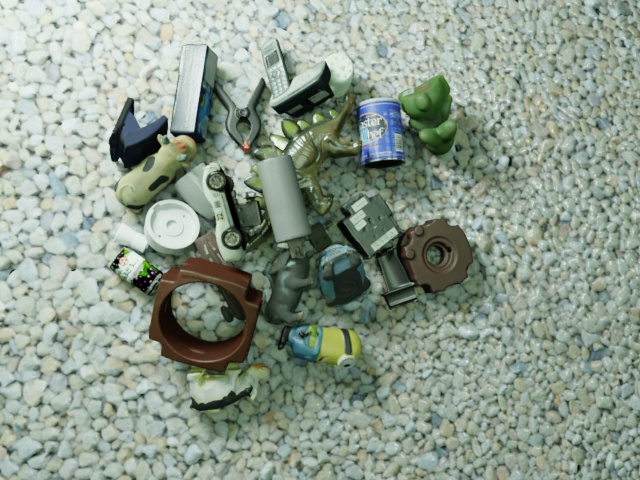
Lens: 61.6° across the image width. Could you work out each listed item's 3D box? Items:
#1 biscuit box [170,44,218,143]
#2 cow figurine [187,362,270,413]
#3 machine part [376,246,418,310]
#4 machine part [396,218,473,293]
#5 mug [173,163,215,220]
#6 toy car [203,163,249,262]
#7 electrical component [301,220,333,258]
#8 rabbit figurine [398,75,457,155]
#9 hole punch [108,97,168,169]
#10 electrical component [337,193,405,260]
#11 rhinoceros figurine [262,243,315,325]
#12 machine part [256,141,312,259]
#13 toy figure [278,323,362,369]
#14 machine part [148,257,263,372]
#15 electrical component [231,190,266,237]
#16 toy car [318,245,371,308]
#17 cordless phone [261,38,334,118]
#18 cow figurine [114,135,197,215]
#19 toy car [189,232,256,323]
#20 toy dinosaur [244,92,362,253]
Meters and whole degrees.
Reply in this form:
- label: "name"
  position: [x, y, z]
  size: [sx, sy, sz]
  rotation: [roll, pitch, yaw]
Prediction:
- label: "biscuit box"
  position: [-0.269, -0.311, 1.149]
  size: [0.063, 0.059, 0.202]
  rotation: [5, 82, 15]
- label: "cow figurine"
  position: [-0.185, 0.305, 1.109]
  size: [0.167, 0.068, 0.098]
  rotation: [-3, 91, -10]
- label: "machine part"
  position: [0.167, 0.084, 1.220]
  size: [0.084, 0.039, 0.138]
  rotation: [-18, 87, 12]
- label: "machine part"
  position: [0.269, 0.036, 1.248]
  size: [0.179, 0.056, 0.179]
  rotation: [1, 85, -14]
- label: "mug"
  position: [-0.235, -0.103, 1.130]
  size: [0.109, 0.081, 0.107]
  rotation: [-34, 101, 18]
- label: "toy car"
  position: [-0.188, -0.054, 1.058]
  size: [0.056, 0.073, 0.201]
  rotation: [-16, 89, 5]
- label: "electrical component"
  position: [-0.002, -0.004, 1.207]
  size: [0.094, 0.021, 0.063]
  rotation: [-33, 92, -15]
- label: "rabbit figurine"
  position: [0.268, -0.271, 1.234]
  size: [0.121, 0.159, 0.170]
  rotation: [-24, 114, 12]
- label: "hole punch"
  position: [-0.370, -0.207, 1.093]
  size: [0.092, 0.142, 0.116]
  rotation: [23, 68, -14]
- label: "electrical component"
  position: [0.108, -0.038, 1.218]
  size: [0.115, 0.058, 0.134]
  rotation: [-35, 92, -16]
- label: "rhinoceros figurine"
  position: [-0.071, 0.090, 1.161]
  size: [0.112, 0.073, 0.190]
  rotation: [10, 83, -3]
- label: "machine part"
  position: [-0.072, -0.082, 1.087]
  size: [0.079, 0.079, 0.243]
  rotation: [-15, 90, -14]
- label: "toy figure"
  position: [0.003, 0.222, 1.156]
  size: [0.180, 0.082, 0.089]
  rotation: [18, 83, -8]
- label: "machine part"
  position: [-0.225, 0.147, 1.069]
  size: [0.201, 0.087, 0.200]
  rotation: [16, 108, -2]
- label: "electrical component"
  position: [-0.149, -0.056, 1.110]
  size: [0.078, 0.045, 0.102]
  rotation: [-4, 92, 4]
- label: "toy car"
  position: [0.038, 0.066, 1.164]
  size: [0.109, 0.161, 0.103]
  rotation: [-27, 46, -7]
- label: "cordless phone"
  position: [-0.056, -0.378, 1.185]
  size: [0.147, 0.088, 0.184]
  rotation: [-24, 75, 28]
- label: "cow figurine"
  position: [-0.333, -0.142, 1.093]
  size: [0.195, 0.127, 0.085]
  rotation: [-43, 98, -11]
- label: "toy car"
  position: [-0.195, 0.079, 1.120]
  size: [0.089, 0.053, 0.202]
  rotation: [-28, 107, -8]
- label: "toy dinosaur"
  position: [-0.055, -0.133, 1.172]
  size: [0.198, 0.105, 0.471]
  rotation: [29, 84, -1]
